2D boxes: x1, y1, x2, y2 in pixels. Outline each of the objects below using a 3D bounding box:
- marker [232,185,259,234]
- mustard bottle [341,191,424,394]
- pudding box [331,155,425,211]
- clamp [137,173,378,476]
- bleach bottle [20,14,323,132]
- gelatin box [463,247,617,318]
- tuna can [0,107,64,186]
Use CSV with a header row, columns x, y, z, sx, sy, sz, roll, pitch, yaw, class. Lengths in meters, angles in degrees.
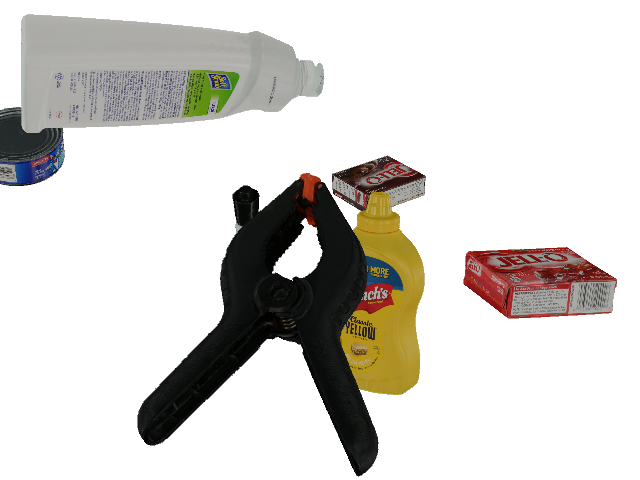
x,y,z,sx,sy,sz,roll,pitch,yaw,class
-0.052,0.010,0.779,0.020,0.121,0.020,0,40,0,marker
0.052,0.048,1.029,0.096,0.192,0.058,12,19,31,mustard bottle
0.087,-0.084,1.598,0.113,0.039,0.090,-22,35,-30,pudding box
-0.010,0.043,0.556,0.120,0.171,0.039,17,-28,10,clamp
-0.123,-0.136,0.903,0.250,0.068,0.103,0,-33,-15,bleach bottle
0.161,0.030,0.789,0.089,0.030,0.073,-1,18,-17,gelatin box
-0.291,-0.091,1.029,0.086,0.034,0.086,3,42,-3,tuna can
